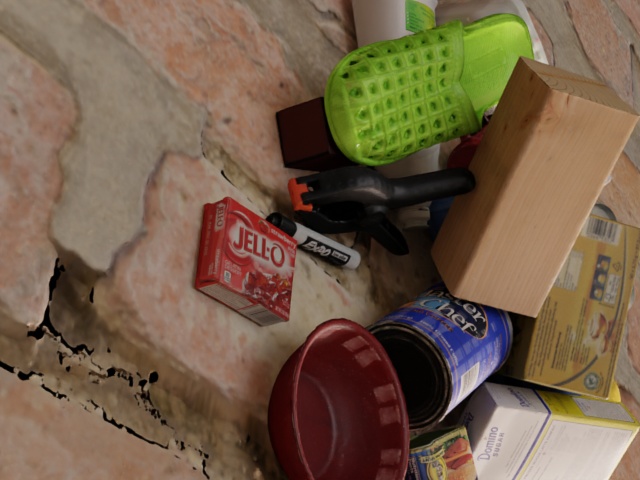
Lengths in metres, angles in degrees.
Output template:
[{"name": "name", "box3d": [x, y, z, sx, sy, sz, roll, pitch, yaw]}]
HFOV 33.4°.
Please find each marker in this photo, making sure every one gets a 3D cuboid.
[{"name": "marker", "box3d": [-0.006, 0.001, 0.927, 0.121, 0.020, 0.020, 26, 57, -48]}]

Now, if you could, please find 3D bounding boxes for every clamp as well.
[{"name": "clamp", "box3d": [0.043, -0.025, 0.952, 0.171, 0.120, 0.039, 2, 48, -25]}]

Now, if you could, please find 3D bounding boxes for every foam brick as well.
[{"name": "foam brick", "box3d": [0.006, -0.092, 0.951, 0.078, 0.051, 0.053, 0, 79, -56]}]

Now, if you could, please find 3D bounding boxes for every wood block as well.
[{"name": "wood block", "box3d": [0.186, -0.046, 0.958, 0.090, 0.206, 0.090, 15, 24, -16]}]

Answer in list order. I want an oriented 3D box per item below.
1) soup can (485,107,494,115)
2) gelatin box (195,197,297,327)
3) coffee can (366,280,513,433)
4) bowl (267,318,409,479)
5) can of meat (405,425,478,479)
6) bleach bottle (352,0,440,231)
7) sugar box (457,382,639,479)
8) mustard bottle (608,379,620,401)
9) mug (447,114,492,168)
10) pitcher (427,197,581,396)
[{"name": "soup can", "box3d": [0.206, -0.194, 1.263, 0.102, 0.069, 0.068, 59, 37, -23]}, {"name": "gelatin box", "box3d": [-0.057, 0.018, 0.838, 0.089, 0.030, 0.073, 35, 50, -44]}, {"name": "coffee can", "box3d": [0.102, 0.102, 0.970, 0.140, 0.103, 0.103, -25, 98, -56]}, {"name": "bowl", "box3d": [0.007, 0.147, 0.858, 0.161, 0.055, 0.162, 25, 58, -49]}, {"name": "can of meat", "box3d": [0.104, 0.221, 0.971, 0.101, 0.058, 0.084, -7, 81, -56]}, {"name": "bleach bottle", "box3d": [0.087, -0.134, 1.076, 0.102, 0.068, 0.251, 7, 75, -56]}, {"name": "sugar box", "box3d": [0.218, 0.196, 1.052, 0.176, 0.093, 0.048, 13, 25, -23]}, {"name": "mustard bottle", "box3d": [0.286, 0.186, 1.209, 0.191, 0.096, 0.058, -26, 101, -56]}, {"name": "mug", "box3d": [0.187, -0.096, 1.184, 0.081, 0.093, 0.117, -38, 103, -49]}, {"name": "pitcher", "box3d": [0.193, 0.054, 1.108, 0.149, 0.145, 0.243, -81, 146, -78]}]
